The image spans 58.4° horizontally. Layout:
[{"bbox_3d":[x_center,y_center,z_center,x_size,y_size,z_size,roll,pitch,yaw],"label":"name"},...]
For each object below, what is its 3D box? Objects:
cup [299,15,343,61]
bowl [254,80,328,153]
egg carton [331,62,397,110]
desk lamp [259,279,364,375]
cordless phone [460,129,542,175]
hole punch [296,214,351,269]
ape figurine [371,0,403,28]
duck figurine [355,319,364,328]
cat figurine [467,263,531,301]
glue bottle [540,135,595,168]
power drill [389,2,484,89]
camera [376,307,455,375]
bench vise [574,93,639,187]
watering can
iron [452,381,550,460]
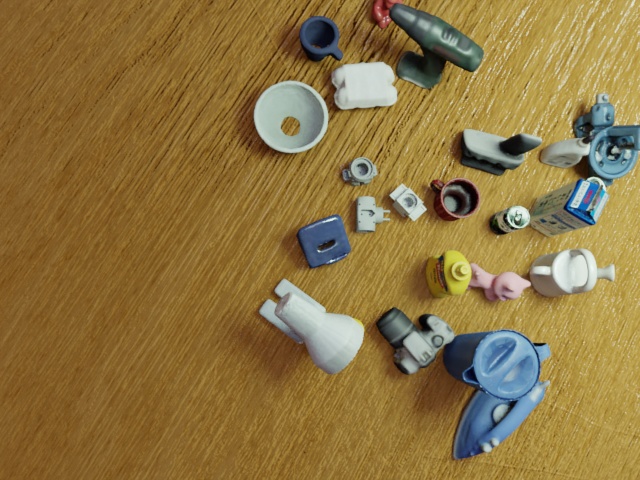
[{"bbox_3d":[0.005,-0.446,1.324,0.118,0.095,0.092,43,81,1],"label":"cup"},{"bbox_3d":[-0.067,-0.269,1.303,0.167,0.074,0.167,1,82,-6],"label":"bowl"},{"bbox_3d":[0.102,-0.358,1.334,0.150,0.069,0.107,-7,83,-7],"label":"egg carton"},{"bbox_3d":[-0.023,0.174,1.177,0.203,0.213,0.118,36,81,0],"label":"desk lamp"},{"bbox_3d":[0.404,-0.220,1.288,0.147,0.185,0.094,11,81,-4],"label":"cordless phone"},{"bbox_3d":[0.012,0.005,1.266,0.109,0.091,0.101,-22,85,-8],"label":"hole punch"},{"bbox_3d":[0.162,-0.560,1.356,0.078,0.092,0.076,-12,84,-7],"label":"ape figurine"},{"bbox_3d":[0.050,0.210,1.245,0.104,0.086,0.077,-26,86,-8],"label":"duck figurine"},{"bbox_3d":[0.394,0.096,1.279,0.128,0.117,0.067,23,81,-2],"label":"cat figurine"},{"bbox_3d":[0.577,-0.208,1.310,0.078,0.173,0.037,14,81,-3],"label":"glue bottle"},{"bbox_3d":[0.241,-0.427,1.288,0.229,0.208,0.076,22,81,-2],"label":"power drill"},{"bbox_3d":[0.201,0.204,1.253,0.143,0.100,0.137,-41,88,-9],"label":"camera"},{"bbox_3d":[0.659,-0.236,1.299,0.121,0.219,0.207,-23,85,-8],"label":"bench vise"},{"bbox_3d":[0.557,0.069,1.260,0.173,0.194,0.101,-19,84,-8],"label":"watering can"},{"bbox_3d":[0.390,0.383,1.228,0.118,0.141,0.258,42,81,1],"label":"iron"}]
